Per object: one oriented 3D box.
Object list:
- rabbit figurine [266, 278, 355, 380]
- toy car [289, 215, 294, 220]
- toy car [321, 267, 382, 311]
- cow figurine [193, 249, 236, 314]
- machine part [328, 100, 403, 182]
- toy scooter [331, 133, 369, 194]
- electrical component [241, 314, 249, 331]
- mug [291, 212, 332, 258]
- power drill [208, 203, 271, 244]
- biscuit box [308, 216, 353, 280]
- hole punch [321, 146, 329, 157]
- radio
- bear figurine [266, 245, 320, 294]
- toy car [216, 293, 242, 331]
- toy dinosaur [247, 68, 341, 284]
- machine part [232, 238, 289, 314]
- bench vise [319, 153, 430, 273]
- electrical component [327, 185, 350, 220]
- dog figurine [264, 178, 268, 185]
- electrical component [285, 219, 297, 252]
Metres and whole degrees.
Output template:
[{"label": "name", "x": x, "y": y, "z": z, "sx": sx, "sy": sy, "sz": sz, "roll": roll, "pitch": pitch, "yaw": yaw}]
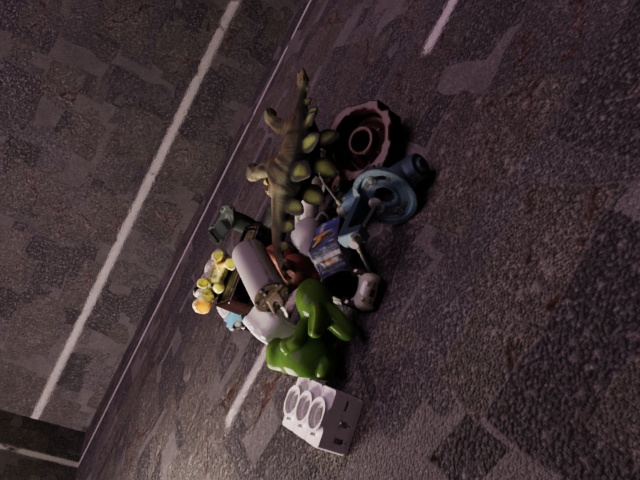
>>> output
[{"label": "rabbit figurine", "x": -0.018, "y": 0.154, "z": 0.952, "sx": 0.159, "sy": 0.121, "sz": 0.170, "roll": -4, "pitch": 81, "yaw": 64}, {"label": "toy car", "x": -0.085, "y": -0.036, "z": 1.452, "sx": 0.202, "sy": 0.053, "sz": 0.089, "roll": -61, "pitch": 3, "yaw": 8}, {"label": "toy car", "x": 0.050, "y": 0.087, "z": 1.007, "sx": 0.202, "sy": 0.056, "sz": 0.073, "roll": 3, "pitch": 76, "yaw": 68}, {"label": "cow figurine", "x": -0.278, "y": 0.103, "z": 1.370, "sx": 0.167, "sy": 0.068, "sz": 0.098, "roll": -63, "pitch": 15, "yaw": -4}, {"label": "machine part", "x": 0.095, "y": -0.203, "z": 1.127, "sx": 0.179, "sy": 0.056, "sz": 0.179, "roll": -9, "pitch": 76, "yaw": 41}, {"label": "toy scooter", "x": 0.059, "y": -0.189, "z": 1.263, "sx": 0.183, "sy": 0.075, "sz": 0.135, "roll": -69, "pitch": 20, "yaw": 2}, {"label": "electrical component", "x": -0.159, "y": 0.160, "z": 1.403, "sx": 0.115, "sy": 0.058, "sz": 0.134, "roll": -54, "pitch": 24, "yaw": 21}, {"label": "mug", "x": -0.002, "y": -0.004, "z": 1.205, "sx": 0.109, "sy": 0.080, "sz": 0.107, "roll": -54, "pitch": 34, "yaw": 10}, {"label": "power drill", "x": -0.206, "y": -0.009, "z": 1.511, "sx": 0.232, "sy": 0.207, "sz": 0.086, "roll": -58, "pitch": 42, "yaw": 15}, {"label": "biscuit box", "x": 0.024, "y": 0.009, "z": 1.038, "sx": 0.063, "sy": 0.059, "sz": 0.203, "roll": -26, "pitch": 11, "yaw": 10}, {"label": "hole punch", "x": 0.010, "y": -0.237, "z": 1.431, "sx": 0.142, "sy": 0.092, "sz": 0.115, "roll": -18, "pitch": 83, "yaw": 58}, {"label": "radio", "x": -0.183, "y": 0.073, "z": 1.372, "sx": 0.131, "sy": 0.073, "sz": 0.229, "roll": -14, "pitch": 56, "yaw": 64}, {"label": "bear figurine", "x": -0.076, "y": 0.081, "z": 1.224, "sx": 0.132, "sy": 0.120, "sz": 0.196, "roll": -65, "pitch": 26, "yaw": 8}, {"label": "toy car", "x": -0.241, "y": 0.170, "z": 1.522, "sx": 0.161, "sy": 0.103, "sz": 0.109, "roll": -57, "pitch": 22, "yaw": 13}, {"label": "toy dinosaur", "x": -0.061, "y": -0.145, "z": 1.146, "sx": 0.199, "sy": 0.105, "sz": 0.471, "roll": 2, "pitch": 81, "yaw": 47}, {"label": "machine part", "x": -0.127, "y": 0.071, "z": 1.123, "sx": 0.079, "sy": 0.079, "sz": 0.243, "roll": -58, "pitch": 38, "yaw": 17}, {"label": "bench vise", "x": 0.086, "y": -0.061, "z": 0.969, "sx": 0.224, "sy": 0.128, "sz": 0.241, "roll": -15, "pitch": 31, "yaw": 39}, {"label": "electrical component", "x": 0.066, "y": -0.071, "z": 1.151, "sx": 0.074, "sy": 0.048, "sz": 0.119, "roll": -62, "pitch": 20, "yaw": 7}, {"label": "dog figurine", "x": -0.110, "y": -0.168, "z": 1.570, "sx": 0.191, "sy": 0.108, "sz": 0.219, "roll": -55, "pitch": 10, "yaw": -30}, {"label": "electrical component", "x": -0.074, "y": -0.007, "z": 1.359, "sx": 0.102, "sy": 0.045, "sz": 0.078, "roll": 82, "pitch": -158, "yaw": -56}]
